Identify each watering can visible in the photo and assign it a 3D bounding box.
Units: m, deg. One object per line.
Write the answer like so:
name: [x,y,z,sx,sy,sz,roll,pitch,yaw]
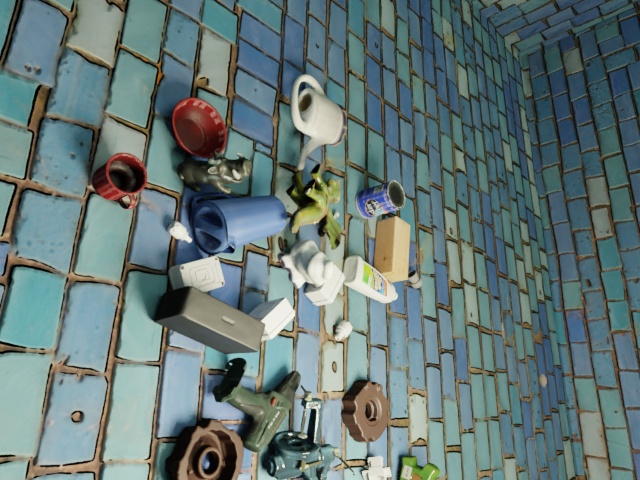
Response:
watering can: [-0.011,-0.358,1.636,0.223,0.103,0.353,16,65,-45]

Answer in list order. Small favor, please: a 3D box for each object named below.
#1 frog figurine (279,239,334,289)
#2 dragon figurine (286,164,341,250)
frog figurine: [-0.018,0.064,1.447,0.123,0.158,0.138,-12,88,-50]
dragon figurine: [0.005,-0.077,1.523,0.239,0.121,0.420,52,31,-28]
